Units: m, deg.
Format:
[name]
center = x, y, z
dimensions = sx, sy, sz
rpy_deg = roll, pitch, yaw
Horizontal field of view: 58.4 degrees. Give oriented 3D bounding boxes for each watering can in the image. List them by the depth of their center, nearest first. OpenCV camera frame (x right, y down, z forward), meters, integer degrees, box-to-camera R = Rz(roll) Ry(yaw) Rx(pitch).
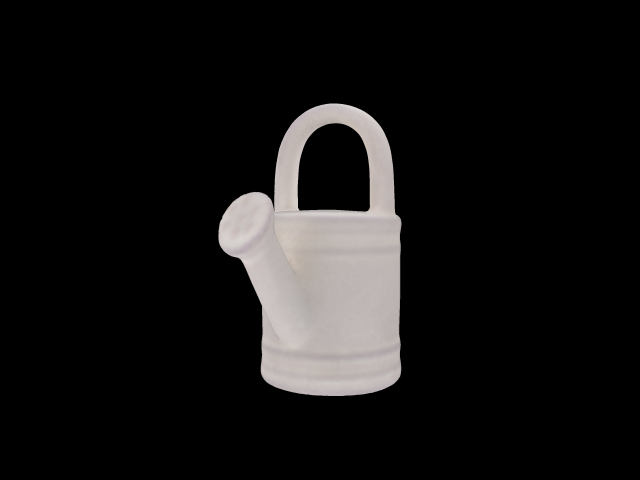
[watering can]
center = 0.006, 0.001, 0.399
dimensions = 0.100, 0.194, 0.173
rpy_deg = 1, 3, 14
